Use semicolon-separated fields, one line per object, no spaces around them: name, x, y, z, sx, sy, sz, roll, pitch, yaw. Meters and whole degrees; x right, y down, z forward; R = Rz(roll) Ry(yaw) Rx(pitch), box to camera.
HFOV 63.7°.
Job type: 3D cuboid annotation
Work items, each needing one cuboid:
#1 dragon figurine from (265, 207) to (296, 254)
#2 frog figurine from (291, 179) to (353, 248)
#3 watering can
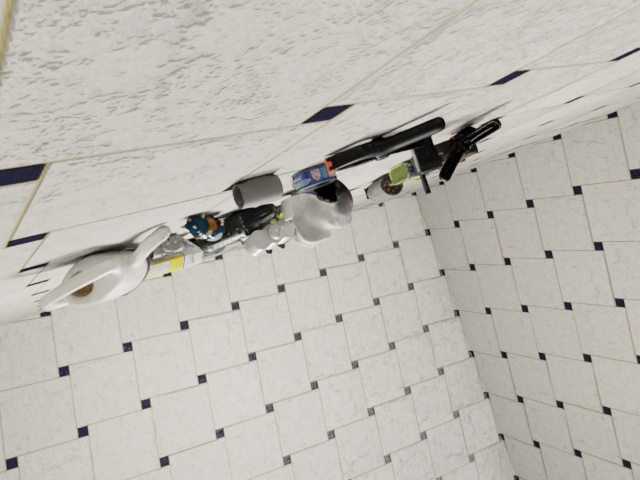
dragon figurine;-0.072;-0.065;1.608;0.245;0.122;0.407;-28;-175;-31
frog figurine;0.003;-0.056;1.116;0.138;0.155;0.125;13;-139;15
watering can;-0.443;0.063;1.139;0.347;0.104;0.224;-29;179;5
